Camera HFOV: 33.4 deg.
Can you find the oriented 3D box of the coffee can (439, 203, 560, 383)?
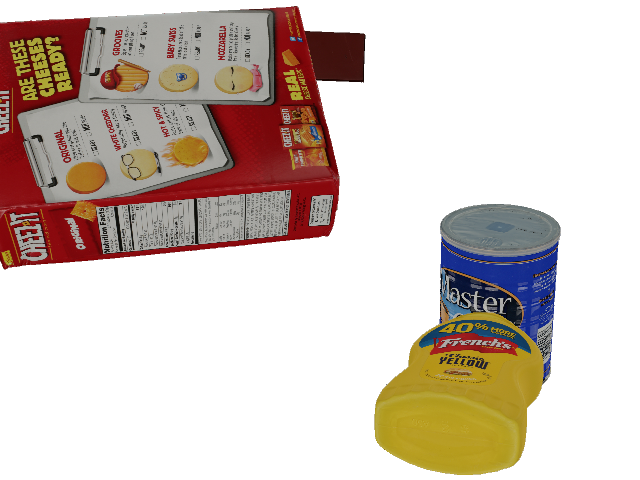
[{"bbox_3d":[0.156,0.051,0.946,0.103,0.140,0.103,-2,23,1],"label":"coffee can"}]

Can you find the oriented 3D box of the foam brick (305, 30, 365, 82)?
[{"bbox_3d":[0.004,-0.194,1.125,0.078,0.051,0.053,0,11,-11],"label":"foam brick"}]

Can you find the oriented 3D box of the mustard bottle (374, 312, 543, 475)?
[{"bbox_3d":[0.108,0.096,0.757,0.096,0.058,0.191,4,18,18],"label":"mustard bottle"}]

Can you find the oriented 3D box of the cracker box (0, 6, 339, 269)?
[{"bbox_3d":[-0.107,-0.071,0.702,0.213,0.164,0.072,-6,-37,-9],"label":"cracker box"}]
